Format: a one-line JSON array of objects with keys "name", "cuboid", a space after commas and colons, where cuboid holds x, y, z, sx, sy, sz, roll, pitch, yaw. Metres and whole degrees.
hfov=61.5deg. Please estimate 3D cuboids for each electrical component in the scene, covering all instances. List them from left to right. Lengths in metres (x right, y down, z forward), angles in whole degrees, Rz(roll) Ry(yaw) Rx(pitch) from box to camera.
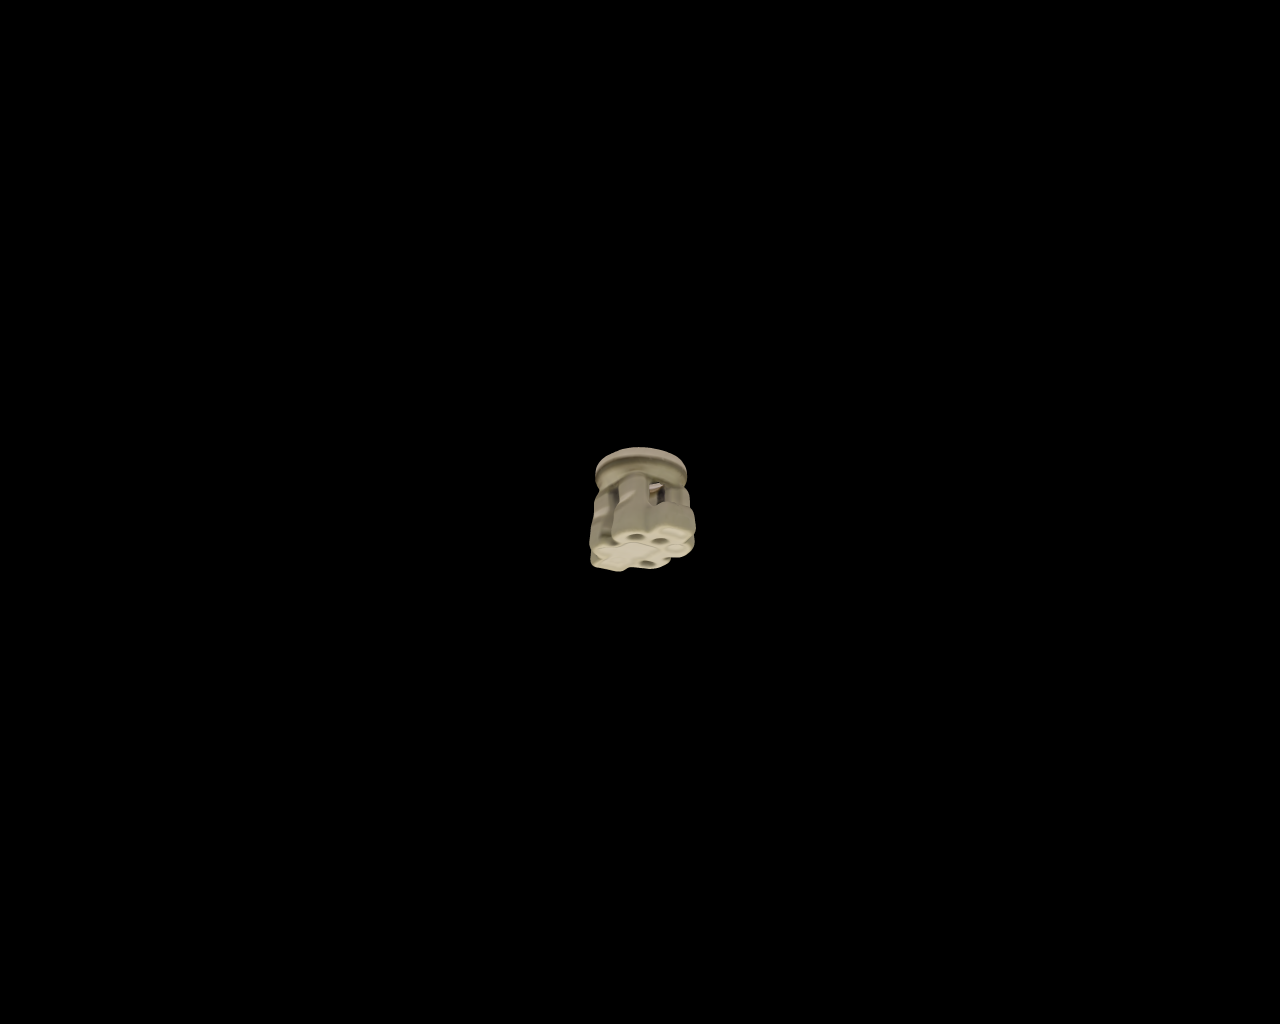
[{"name": "electrical component", "cuboid": [0.001, -0.003, 0.650, 0.058, 0.057, 0.078, 17, -29, -32]}]
